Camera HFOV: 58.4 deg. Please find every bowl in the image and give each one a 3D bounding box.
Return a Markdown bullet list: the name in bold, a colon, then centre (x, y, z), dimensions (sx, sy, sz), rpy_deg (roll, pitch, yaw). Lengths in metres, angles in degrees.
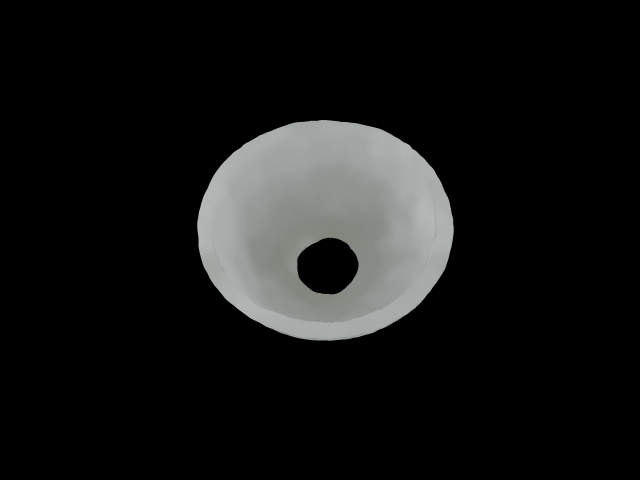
- **bowl**: centre (0.004, 0.001, 0.400), dimensions (0.167, 0.075, 0.167), rpy_deg (0, 60, 0)
